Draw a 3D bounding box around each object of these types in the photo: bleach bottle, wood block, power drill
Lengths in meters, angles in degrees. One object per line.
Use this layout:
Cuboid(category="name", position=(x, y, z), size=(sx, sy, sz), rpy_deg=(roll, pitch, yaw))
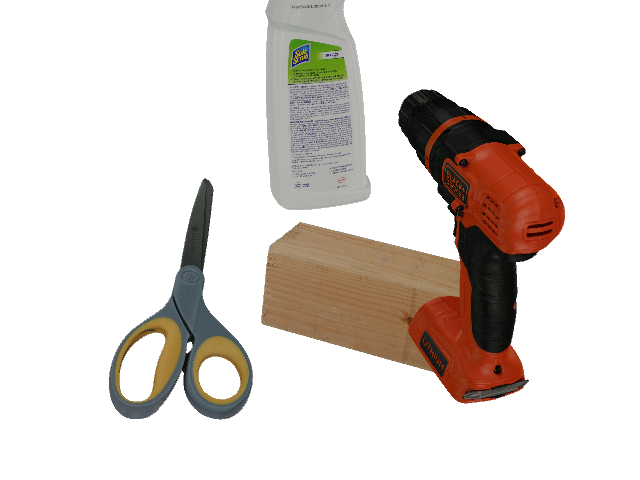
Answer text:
Cuboid(category="bleach bottle", position=(-0.001, -0.154, 1.008), size=(0.102, 0.251, 0.068), rpy_deg=(-9, 32, -15))
Cuboid(category="wood block", position=(0.053, 0.057, 1.089), size=(0.206, 0.091, 0.090), rpy_deg=(14, 23, 17))
Cuboid(category="power drill", position=(0.099, 0.004, 0.748), size=(0.057, 0.188, 0.184), rpy_deg=(-11, 34, -15))

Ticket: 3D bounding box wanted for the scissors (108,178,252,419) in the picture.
Cuboid(category="scissors", position=(-0.071, 0.040, 0.700), size=(0.096, 0.201, 0.016), rpy_deg=(20, -42, 5))
